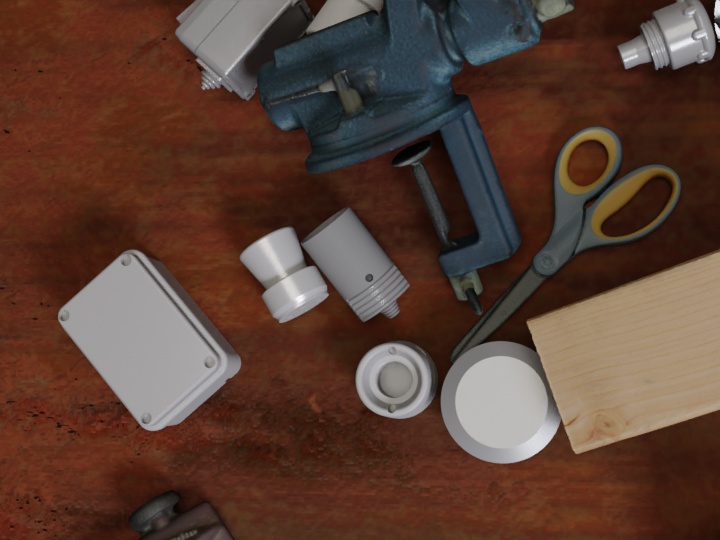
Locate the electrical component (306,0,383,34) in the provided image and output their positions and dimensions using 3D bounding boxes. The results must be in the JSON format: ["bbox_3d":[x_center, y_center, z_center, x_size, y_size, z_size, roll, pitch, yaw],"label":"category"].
[{"bbox_3d":[-0.008,-0.187,0.776,0.045,0.045,0.055,22,88,10],"label":"electrical component"}]

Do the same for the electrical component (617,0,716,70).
[{"bbox_3d":[0.210,-0.158,0.742,0.062,0.048,0.048,-20,82,13],"label":"electrical component"}]

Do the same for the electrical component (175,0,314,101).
[{"bbox_3d":[-0.089,-0.173,0.778,0.061,0.062,0.096,42,92,10],"label":"electrical component"}]

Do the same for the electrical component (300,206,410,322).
[{"bbox_3d":[0.000,0.000,0.755,0.043,0.043,0.081,-37,98,3],"label":"electrical component"}]

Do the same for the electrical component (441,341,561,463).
[{"bbox_3d":[0.096,0.089,0.730,0.080,0.051,0.080,-1,84,8],"label":"electrical component"}]

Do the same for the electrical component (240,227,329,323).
[{"bbox_3d":[-0.053,0.004,0.764,0.045,0.045,0.055,-31,81,4],"label":"electrical component"}]

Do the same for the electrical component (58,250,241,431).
[{"bbox_3d":[-0.150,0.050,0.767,0.078,0.057,0.113,-41,80,3],"label":"electrical component"}]

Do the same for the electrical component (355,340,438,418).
[{"bbox_3d":[0.025,0.076,0.744,0.055,0.047,0.055,-1,84,8],"label":"electrical component"}]
